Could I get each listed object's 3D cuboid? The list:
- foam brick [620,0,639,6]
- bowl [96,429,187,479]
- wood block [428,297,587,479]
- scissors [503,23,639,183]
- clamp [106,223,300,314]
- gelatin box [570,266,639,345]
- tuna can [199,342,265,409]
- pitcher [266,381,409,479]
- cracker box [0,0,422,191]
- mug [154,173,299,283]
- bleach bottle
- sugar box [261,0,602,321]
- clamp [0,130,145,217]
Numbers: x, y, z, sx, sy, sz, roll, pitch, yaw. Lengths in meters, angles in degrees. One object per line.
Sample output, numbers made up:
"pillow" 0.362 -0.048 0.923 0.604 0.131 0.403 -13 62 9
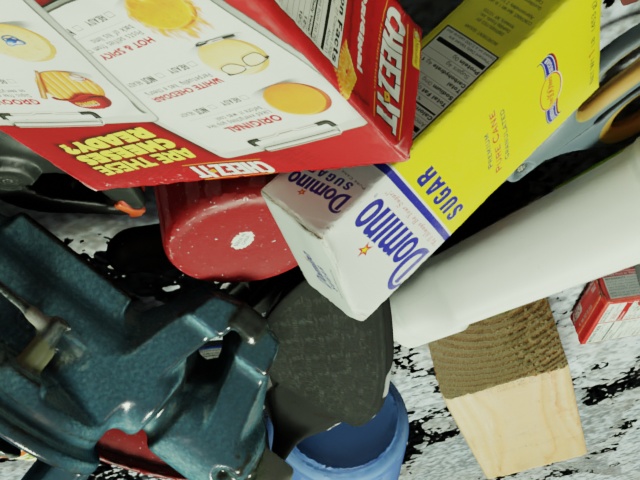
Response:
"foam brick" 0.150 -0.145 0.445 0.078 0.051 0.053 -22 149 16
"bowl" -0.132 0.095 0.688 0.161 0.162 0.055 23 91 -44
"wood block" 0.143 0.104 0.818 0.090 0.091 0.206 -17 150 8
"scissors" 0.125 -0.044 0.599 0.202 0.016 0.096 -44 146 24
"clamp" -0.004 0.001 0.644 0.210 0.036 0.164 -19 158 4
"gelatin box" 0.245 0.046 0.819 0.089 0.030 0.073 -8 151 -8
"tuna can" -0.082 0.110 0.800 0.086 0.034 0.086 -9 149 -6
"pitcher" -0.001 0.208 0.892 0.145 0.149 0.243 -6 146 -10
"cracker box" -0.080 -0.095 0.382 0.164 0.072 0.213 -3 157 30
"mug" -0.030 -0.034 0.533 0.117 0.081 0.093 -11 149 -2
"bleach bottle" 0.120 0.014 0.662 0.251 0.068 0.102 -28 173 33
"sugar box" 0.058 -0.049 0.494 0.176 0.048 0.093 -47 152 -11
"clamp" -0.147 -0.048 0.503 0.171 0.039 0.120 11 161 -38
